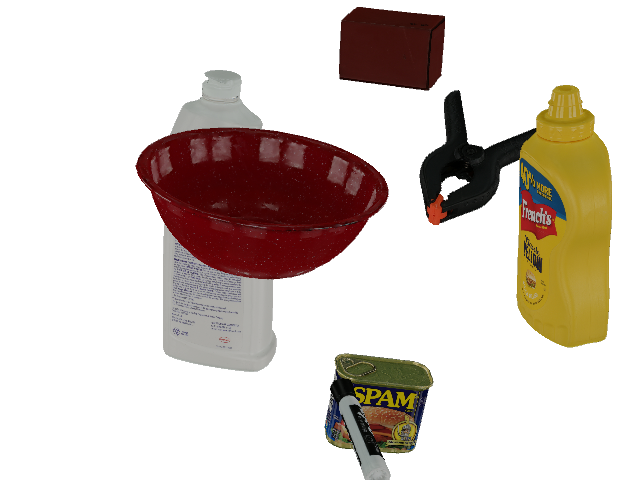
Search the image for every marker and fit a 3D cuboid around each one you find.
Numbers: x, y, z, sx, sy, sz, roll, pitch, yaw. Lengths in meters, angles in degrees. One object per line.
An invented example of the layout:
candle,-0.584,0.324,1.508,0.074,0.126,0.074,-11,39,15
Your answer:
marker,0.029,0.144,0.824,0.020,0.020,0.121,0,27,-14

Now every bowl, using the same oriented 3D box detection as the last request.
bowl,-0.039,-0.020,0.691,0.162,0.055,0.162,7,25,-3

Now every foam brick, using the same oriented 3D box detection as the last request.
foam brick,0.059,-0.159,0.881,0.078,0.051,0.053,10,27,16

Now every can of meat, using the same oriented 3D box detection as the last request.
can of meat,0.059,0.172,1.114,0.102,0.084,0.057,8,20,-8

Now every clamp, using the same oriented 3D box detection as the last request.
clamp,0.146,-0.088,1.089,0.120,0.039,0.171,28,55,29

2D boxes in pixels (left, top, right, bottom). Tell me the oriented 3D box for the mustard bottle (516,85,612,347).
mustard bottle,0.182,-0.023,0.799,0.058,0.192,0.096,-10,27,-10

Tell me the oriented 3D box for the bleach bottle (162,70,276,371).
bleach bottle,-0.081,-0.017,0.901,0.102,0.251,0.068,8,23,7
